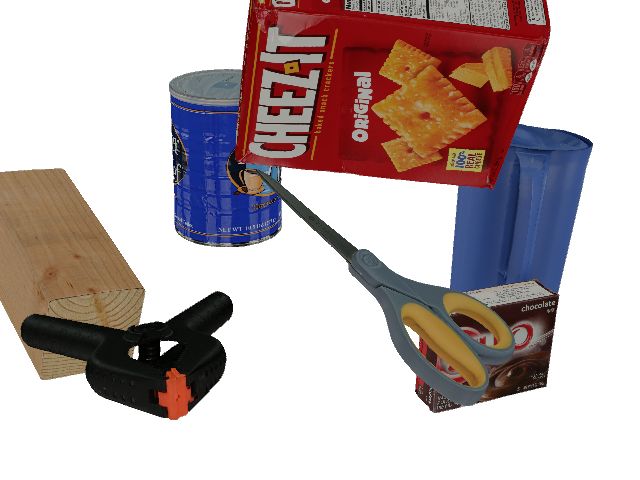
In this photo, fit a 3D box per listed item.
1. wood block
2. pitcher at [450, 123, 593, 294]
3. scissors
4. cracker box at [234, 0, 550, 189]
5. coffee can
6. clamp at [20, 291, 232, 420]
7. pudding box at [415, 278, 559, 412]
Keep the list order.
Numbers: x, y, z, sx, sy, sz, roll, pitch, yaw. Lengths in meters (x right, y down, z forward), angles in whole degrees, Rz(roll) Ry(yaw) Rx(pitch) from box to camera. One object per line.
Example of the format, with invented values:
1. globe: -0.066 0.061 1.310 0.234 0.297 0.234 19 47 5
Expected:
1. wood block: -0.251 0.025 1.003 0.090 0.091 0.206 -7 38 -33
2. pitcher: 0.200 0.003 1.119 0.148 0.243 0.145 -10 23 -40
3. scissors: 0.046 0.019 0.665 0.096 0.016 0.202 -7 49 -41
4. cracker box: 0.048 -0.122 0.810 0.213 0.072 0.164 5 -38 -6
5. coffee can: -0.086 -0.078 0.988 0.103 0.140 0.103 1 23 -1
6. clamp: -0.113 0.076 0.760 0.164 0.036 0.210 -9 14 -24
7. pudding box: 0.136 0.085 0.875 0.113 0.090 0.039 -10 29 -23
